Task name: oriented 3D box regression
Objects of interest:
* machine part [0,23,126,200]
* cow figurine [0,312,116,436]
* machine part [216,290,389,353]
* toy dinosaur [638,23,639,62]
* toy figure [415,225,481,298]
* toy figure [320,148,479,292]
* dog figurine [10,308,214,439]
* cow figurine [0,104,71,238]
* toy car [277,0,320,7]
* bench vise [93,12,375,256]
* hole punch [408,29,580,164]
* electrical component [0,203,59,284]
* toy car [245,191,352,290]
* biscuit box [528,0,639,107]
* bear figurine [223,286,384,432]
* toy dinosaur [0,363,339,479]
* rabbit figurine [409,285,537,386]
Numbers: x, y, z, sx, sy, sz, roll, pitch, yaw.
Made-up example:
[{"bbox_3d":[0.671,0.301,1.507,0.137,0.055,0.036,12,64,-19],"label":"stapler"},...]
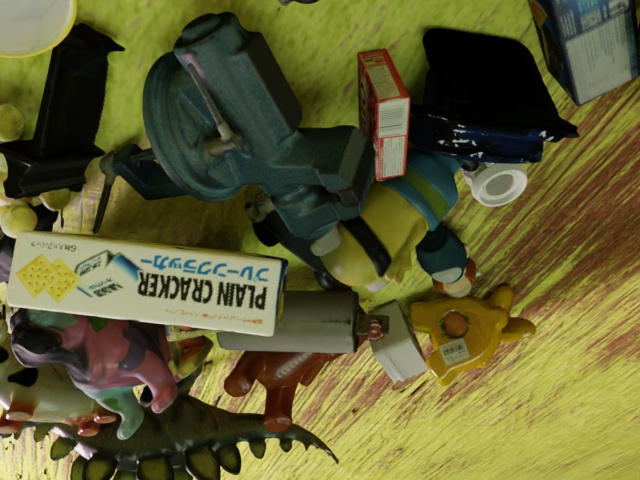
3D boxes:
[{"bbox_3d":[-0.198,-0.095,0.414,0.084,0.039,0.138,-16,135,-62],"label":"machine part"},{"bbox_3d":[-0.349,0.163,0.651,0.195,0.127,0.085,19,131,-35],"label":"cow figurine"},{"bbox_3d":[-0.037,0.099,0.664,0.243,0.079,0.079,-2,141,9],"label":"machine part"},{"bbox_3d":[0.289,-0.187,0.370,0.192,0.131,0.404,-21,136,-17],"label":"toy dinosaur"},{"bbox_3d":[0.167,0.037,0.696,0.064,0.058,0.154,10,157,36],"label":"toy figure"},{"bbox_3d":[0.074,-0.031,0.537,0.089,0.082,0.180,39,89,-3],"label":"toy figure"},{"bbox_3d":[-0.253,0.110,0.641,0.108,0.191,0.219,-35,102,29],"label":"dog figurine"},{"bbox_3d":[-0.282,-0.080,0.422,0.098,0.068,0.167,19,146,24],"label":"cow figurine"},{"bbox_3d":[0.003,-0.228,0.313,0.103,0.109,0.161,36,136,-15],"label":"toy car"},{"bbox_3d":[-0.082,-0.067,0.454,0.241,0.129,0.223,-8,145,29],"label":"bench vise"},{"bbox_3d":[0.132,-0.109,0.472,0.142,0.116,0.092,4,146,-19],"label":"hole punch"},{"bbox_3d":[-0.290,0.000,0.516,0.119,0.075,0.047,-22,138,7],"label":"electrical component"},{"bbox_3d":[-0.001,-0.002,0.605,0.073,0.056,0.201,-25,139,24],"label":"toy car"},{"bbox_3d":[0.197,-0.199,0.417,0.059,0.063,0.202,-27,138,17],"label":"biscuit box"},{"bbox_3d":[-0.015,0.156,0.732,0.196,0.132,0.120,-29,113,28],"label":"bear figurine"},{"bbox_3d":[-0.211,0.267,0.755,0.472,0.199,0.105,-1,142,-11],"label":"toy dinosaur"},{"bbox_3d":[0.225,0.132,0.802,0.162,0.122,0.173,-32,151,9],"label":"rabbit figurine"}]
